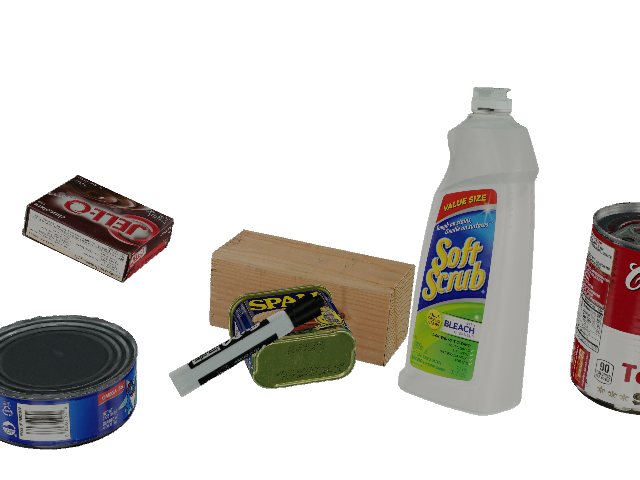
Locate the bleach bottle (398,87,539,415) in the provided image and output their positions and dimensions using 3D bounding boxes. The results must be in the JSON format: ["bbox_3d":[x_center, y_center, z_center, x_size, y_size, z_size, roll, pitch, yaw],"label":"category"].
[{"bbox_3d":[0.120,0.005,0.847,0.067,0.251,0.103,-7,14,-44],"label":"bleach bottle"}]

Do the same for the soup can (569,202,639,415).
[{"bbox_3d":[0.180,0.038,0.600,0.068,0.102,0.068,2,23,-1],"label":"soup can"}]

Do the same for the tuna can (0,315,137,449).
[{"bbox_3d":[-0.139,0.073,0.563,0.086,0.034,0.086,2,23,-1],"label":"tuna can"}]

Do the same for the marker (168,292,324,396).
[{"bbox_3d":[-0.050,0.072,0.754,0.121,0.020,0.020,-30,6,-10],"label":"marker"}]

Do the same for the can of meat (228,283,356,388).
[{"bbox_3d":[-0.026,0.088,0.975,0.102,0.057,0.084,-7,28,-16],"label":"can of meat"}]

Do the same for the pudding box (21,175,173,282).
[{"bbox_3d":[-0.209,-0.013,1.010,0.113,0.039,0.090,22,27,11],"label":"pudding box"}]

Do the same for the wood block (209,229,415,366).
[{"bbox_3d":[-0.010,0.061,1.179,0.206,0.091,0.090,12,23,18],"label":"wood block"}]
